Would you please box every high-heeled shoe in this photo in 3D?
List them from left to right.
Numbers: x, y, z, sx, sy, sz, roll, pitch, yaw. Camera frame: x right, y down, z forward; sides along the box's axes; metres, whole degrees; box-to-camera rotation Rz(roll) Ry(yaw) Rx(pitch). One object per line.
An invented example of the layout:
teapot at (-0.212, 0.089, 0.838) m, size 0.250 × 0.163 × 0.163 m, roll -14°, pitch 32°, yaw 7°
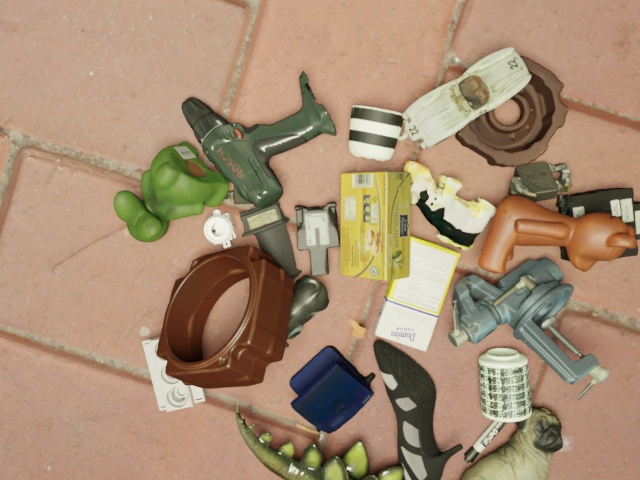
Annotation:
high-heeled shoe at (0.137, 0.300, 0.922) m, size 0.145 × 0.086 × 0.249 m, roll -45°, pitch 73°, yaw 34°

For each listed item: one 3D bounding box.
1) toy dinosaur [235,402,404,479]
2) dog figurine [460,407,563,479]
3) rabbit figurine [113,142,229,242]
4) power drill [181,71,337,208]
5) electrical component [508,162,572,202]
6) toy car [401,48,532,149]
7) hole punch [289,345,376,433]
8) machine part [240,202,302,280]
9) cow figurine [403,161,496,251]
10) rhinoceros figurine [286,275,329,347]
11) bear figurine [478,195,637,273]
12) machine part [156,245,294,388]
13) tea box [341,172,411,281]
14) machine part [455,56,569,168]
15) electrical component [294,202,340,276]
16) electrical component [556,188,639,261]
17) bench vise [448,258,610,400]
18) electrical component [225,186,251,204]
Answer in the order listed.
toy dinosaur at (0.033, 0.431, 0.888) m, size 0.471 × 0.105 × 0.198 m, roll 31°, pitch 104°, yaw -9°
dog figurine at (0.311, 0.369, 0.905) m, size 0.172 × 0.121 × 0.190 m, roll 8°, pitch 81°, yaw -3°
rabbit figurine at (-0.249, -0.052, 0.857) m, size 0.121 × 0.159 × 0.170 m, roll 41°, pitch 112°, yaw -3°
power drill at (-0.093, -0.183, 0.862) m, size 0.207 × 0.086 × 0.232 m, roll -30°, pitch 76°, yaw -3°
electrical component at (0.355, -0.094, 0.865) m, size 0.102 × 0.045 × 0.078 m, roll -3°, pitch 60°, yaw 5°
toy car at (0.220, -0.214, 0.818) m, size 0.202 × 0.056 × 0.073 m, roll -32°, pitch 90°, yaw 5°
hole punch at (0.019, 0.257, 0.899) m, size 0.142 × 0.092 × 0.115 m, roll -45°, pitch 96°, yaw 1°
machine part at (-0.079, 0.006, 0.904) m, size 0.084 × 0.039 × 0.138 m, roll -23°, pitch 93°, yaw 0°
cow figurine at (0.196, -0.057, 0.880) m, size 0.167 × 0.068 × 0.098 m, roll 31°, pitch 101°, yaw 0°
rhinoceros figurine at (-0.061, 0.141, 0.879) m, size 0.190 × 0.112 × 0.073 m, roll -43°, pitch 95°, yaw -4°
bear figurine at (0.360, 0.005, 0.816) m, size 0.196 × 0.120 × 0.131 m, roll 20°, pitch 112°, yaw 19°
machine part at (-0.147, 0.117, 0.823) m, size 0.202 × 0.087 × 0.201 m, roll -12°, pitch 55°, yaw 31°
tea box at (0.089, -0.024, 0.862) m, size 0.098 × 0.068 × 0.169 m, roll 6°, pitch 98°, yaw 44°
machine part at (0.302, -0.206, 0.868) m, size 0.179 × 0.056 × 0.179 m, roll 0°, pitch 94°, yaw 4°
electrical component at (-0.002, -0.003, 0.896) m, size 0.075 × 0.048 × 0.119 m, roll -8°, pitch 95°, yaw 2°
electrical component at (0.463, -0.026, 0.879) m, size 0.134 × 0.058 × 0.114 m, roll -5°, pitch 97°, yaw 2°
bench vise at (0.326, 0.135, 0.832) m, size 0.224 × 0.128 × 0.241 m, roll -25°, pitch 54°, yaw -22°
electrical component at (-0.124, -0.092, 0.905) m, size 0.094 × 0.021 × 0.063 m, roll -2°, pitch 94°, yaw 2°
